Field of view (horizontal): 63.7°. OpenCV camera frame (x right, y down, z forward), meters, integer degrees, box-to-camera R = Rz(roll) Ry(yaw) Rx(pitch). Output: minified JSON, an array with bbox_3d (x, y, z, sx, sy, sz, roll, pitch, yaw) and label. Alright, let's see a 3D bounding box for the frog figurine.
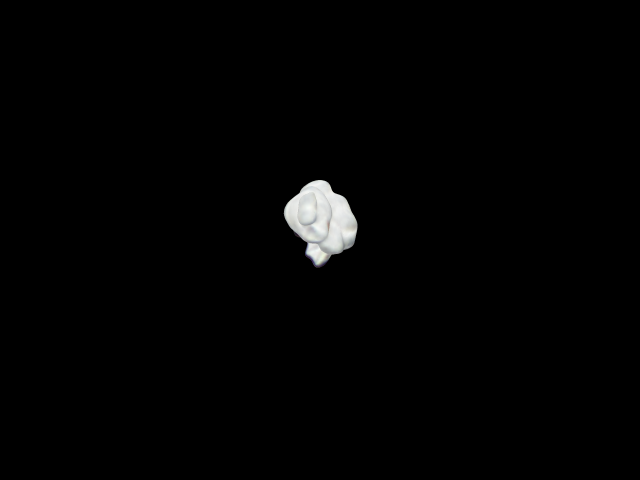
[{"bbox_3d":[0.003,-0.043,0.850,0.123,0.140,0.156,-5,-29,-3],"label":"frog figurine"}]
